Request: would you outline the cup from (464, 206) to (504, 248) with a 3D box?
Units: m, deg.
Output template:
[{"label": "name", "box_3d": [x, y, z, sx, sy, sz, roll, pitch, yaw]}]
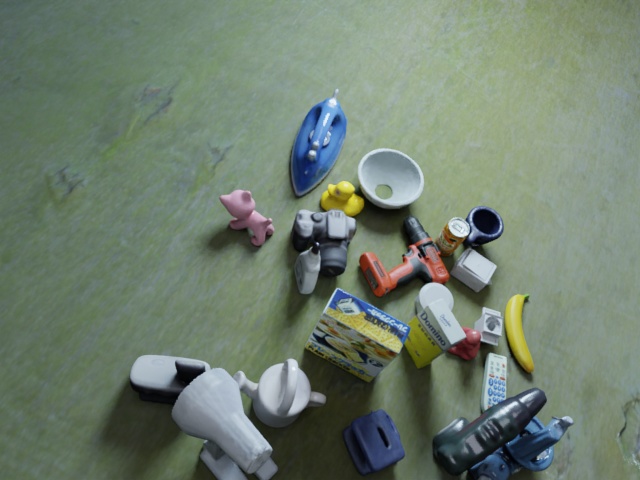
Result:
[{"label": "cup", "box_3d": [0.376, -0.014, 1.382, 0.091, 0.095, 0.118, 41, 62, 10]}]

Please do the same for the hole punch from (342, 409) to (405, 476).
[{"label": "hole punch", "box_3d": [0.109, 0.389, 1.115, 0.101, 0.091, 0.108, -19, 68, -21]}]

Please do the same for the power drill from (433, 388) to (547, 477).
[{"label": "power drill", "box_3d": [0.307, 0.371, 1.101, 0.230, 0.208, 0.075, -28, 72, -24]}]

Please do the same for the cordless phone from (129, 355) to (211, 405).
[{"label": "cordless phone", "box_3d": [-0.275, 0.240, 1.053, 0.148, 0.185, 0.094, 6, 62, -9]}]

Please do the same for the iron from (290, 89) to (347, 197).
[{"label": "iron", "box_3d": [-0.003, -0.241, 1.390, 0.118, 0.141, 0.258, 19, 60, -2]}]

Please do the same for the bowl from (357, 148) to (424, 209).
[{"label": "bowl", "box_3d": [0.166, -0.138, 1.412, 0.167, 0.074, 0.167, 5, 62, -10]}]

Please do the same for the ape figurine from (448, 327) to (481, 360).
[{"label": "ape figurine", "box_3d": [0.320, 0.220, 1.250, 0.076, 0.092, 0.077, -19, 68, -21]}]

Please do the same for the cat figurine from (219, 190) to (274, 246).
[{"label": "cat figurine", "box_3d": [-0.159, -0.062, 1.275, 0.127, 0.117, 0.067, 33, 61, 6]}]

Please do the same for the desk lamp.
[{"label": "desk lamp", "box_3d": [-0.158, 0.345, 1.008, 0.118, 0.213, 0.203, -38, 76, -26]}]

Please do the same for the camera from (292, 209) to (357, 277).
[{"label": "camera", "box_3d": [0.012, 0.005, 1.288, 0.143, 0.101, 0.137, 5, 62, -10]}]

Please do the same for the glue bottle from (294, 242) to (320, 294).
[{"label": "glue bottle", "box_3d": [-0.021, 0.050, 1.216, 0.037, 0.173, 0.078, -5, 64, -14]}]

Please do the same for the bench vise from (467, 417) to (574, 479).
[{"label": "bench vise", "box_3d": [0.391, 0.410, 1.093, 0.121, 0.219, 0.208, 33, 61, 6]}]

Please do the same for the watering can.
[{"label": "watering can", "box_3d": [-0.076, 0.284, 1.069, 0.173, 0.194, 0.101, -8, 65, -16]}]

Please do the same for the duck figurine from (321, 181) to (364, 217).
[{"label": "duck figurine", "box_3d": [0.059, -0.105, 1.364, 0.104, 0.086, 0.077, 13, 61, -5]}]
